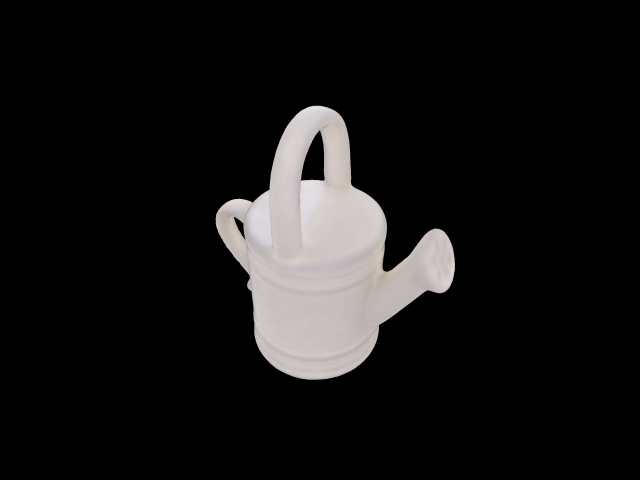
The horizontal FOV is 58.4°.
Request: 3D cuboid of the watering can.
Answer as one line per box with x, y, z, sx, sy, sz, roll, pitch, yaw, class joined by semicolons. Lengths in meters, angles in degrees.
0.005;0.000;0.402;0.172;0.194;0.101;3;40;4;watering can
